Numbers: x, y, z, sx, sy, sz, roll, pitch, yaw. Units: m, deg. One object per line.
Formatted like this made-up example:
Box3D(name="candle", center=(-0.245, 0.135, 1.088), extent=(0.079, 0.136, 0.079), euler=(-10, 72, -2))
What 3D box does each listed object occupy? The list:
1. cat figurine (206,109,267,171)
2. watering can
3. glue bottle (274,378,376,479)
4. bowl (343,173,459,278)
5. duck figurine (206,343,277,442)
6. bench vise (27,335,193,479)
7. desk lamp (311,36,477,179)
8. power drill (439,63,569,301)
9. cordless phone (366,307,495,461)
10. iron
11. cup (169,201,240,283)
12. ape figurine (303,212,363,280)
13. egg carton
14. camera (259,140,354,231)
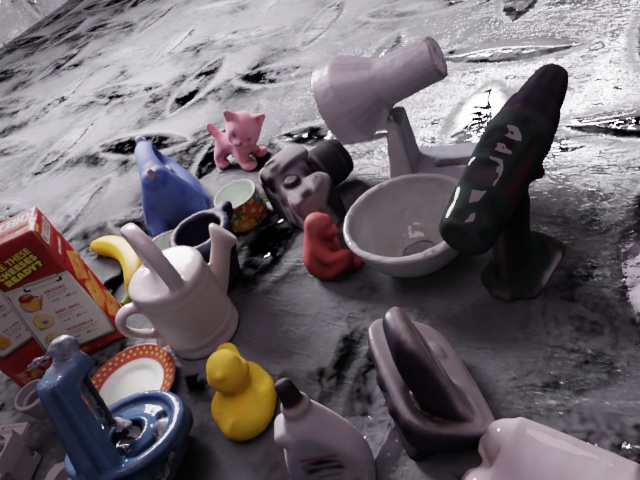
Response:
Box3D(name="cat figurine", center=(-0.150, -0.190, 1.030), extent=(0.127, 0.118, 0.067), euler=(7, 48, 32))
Box3D(name="watering can", center=(-0.180, 0.048, 0.718), extent=(0.100, 0.194, 0.173), euler=(10, 50, 34))
Box3D(name="glue bottle", center=(-0.006, 0.174, 0.508), extent=(0.078, 0.173, 0.037), euler=(-17, 40, 8))
Box3D(name="bowl", center=(0.118, -0.007, 0.729), extent=(0.167, 0.075, 0.167), euler=(-13, 40, 12))
Box3D(name="duck figurine", center=(-0.096, 0.162, 0.635), extent=(0.077, 0.086, 0.104), euler=(-20, 39, 4))
Box3D(name="bench vise", center=(-0.190, 0.202, 0.529), extent=(0.121, 0.220, 0.207), euler=(-22, 39, 1))
Box3D(name="desk lamp", center=(0.112, -0.173, 0.808), extent=(0.202, 0.214, 0.118), euler=(-5, 43, 22))
Box3D(name="power drill", center=(0.212, -0.046, 0.620), extent=(0.075, 0.209, 0.230), euler=(17, 54, 38))
Box3D(name="cordless phone", center=(0.088, 0.104, 0.531), extent=(0.094, 0.185, 0.147), euler=(-25, 39, -2))
Box3D(name="iron", center=(-0.279, -0.112, 0.986), extent=(0.119, 0.142, 0.257), euler=(-30, 40, -7))
Box3D(name="cup", center=(-0.149, 0.009, 0.824), extent=(0.091, 0.095, 0.118), euler=(6, 48, 31))
Box3D(name="ape figurine", center=(0.007, 0.003, 0.758), extent=(0.076, 0.092, 0.077), euler=(-17, 40, 8))
Box3D(name="egg carton", center=(0.189, 0.210, 0.455), extent=(0.149, 0.070, 0.107), euler=(14, 52, 37))
Box3D(name="camera", center=(-0.010, -0.096, 0.871), extent=(0.137, 0.101, 0.142), euler=(-36, 41, -15))
